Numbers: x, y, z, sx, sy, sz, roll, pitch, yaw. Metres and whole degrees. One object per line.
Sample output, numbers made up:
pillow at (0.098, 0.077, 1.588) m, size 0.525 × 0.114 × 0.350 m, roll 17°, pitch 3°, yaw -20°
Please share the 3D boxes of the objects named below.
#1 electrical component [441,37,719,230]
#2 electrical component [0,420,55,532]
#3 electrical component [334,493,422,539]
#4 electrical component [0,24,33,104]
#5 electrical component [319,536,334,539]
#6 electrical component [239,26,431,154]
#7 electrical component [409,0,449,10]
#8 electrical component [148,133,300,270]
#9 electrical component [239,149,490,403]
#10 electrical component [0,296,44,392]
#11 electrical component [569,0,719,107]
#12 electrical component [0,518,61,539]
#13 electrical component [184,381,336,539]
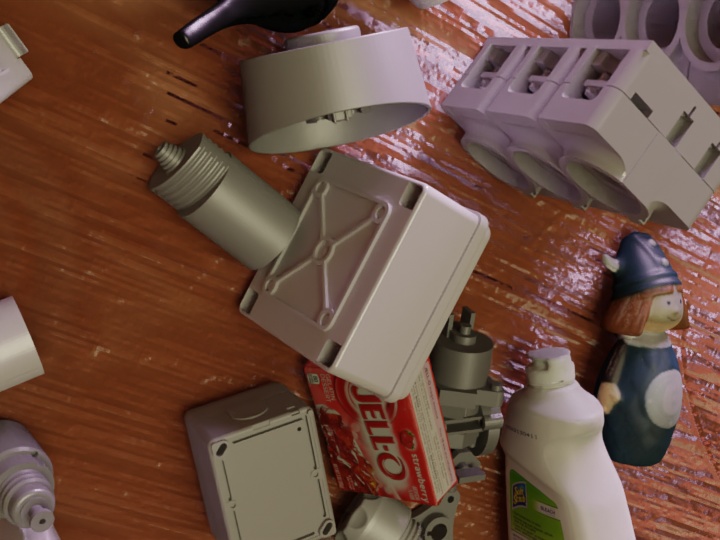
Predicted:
electrical component at (0.122, -0.077, 0.602) m, size 0.089 × 0.150 × 0.061 m, roll 39°, pitch 83°, yaw -28°
electrical component at (-0.176, 0.108, 0.549) m, size 0.040 × 0.078 × 0.040 m, roll -17°, pitch 120°, yaw -31°
electrical component at (0.019, 0.165, 0.664) m, size 0.062 × 0.043 × 0.043 m, roll 34°, pitch 86°, yaw -2°
electrical component at (-0.210, -0.117, 0.482) m, size 0.063 × 0.079 × 0.121 m, roll -50°, pitch 120°, yaw -32°
electrical component at (-0.046, 0.199, 0.642) m, size 0.089 × 0.056 × 0.050 m, roll -35°, pitch 115°, yaw -14°
electrical component at (-0.014, -0.093, 0.566) m, size 0.099 × 0.099 × 0.064 m, roll -16°, pitch 103°, yaw -21°
electrical component at (0.041, -0.182, 0.591) m, size 0.078 × 0.058 × 0.057 m, roll -37°, pitch 112°, yaw -14°
electrical component at (-0.076, -0.040, 0.577) m, size 0.081 × 0.043 × 0.043 m, roll 39°, pitch 84°, yaw -27°
electrical component at (0.000, 0.000, 0.583) m, size 0.056 × 0.109 × 0.108 m, roll 28°, pitch 90°, yaw -37°
electrical component at (-0.205, 0.048, 0.537) m, size 0.081 × 0.043 × 0.043 m, roll -23°, pitch 111°, yaw -19°
electrical component at (0.192, -0.142, 0.620) m, size 0.062 × 0.150 × 0.089 m, roll -2°, pitch 103°, yaw -26°
electrical component at (-0.171, 0.175, 0.544) m, size 0.057 × 0.113 × 0.078 m, roll -25°, pitch 112°, yaw -15°
electrical component at (-0.057, 0.120, 0.614) m, size 0.062 × 0.061 × 0.096 m, roll -17°, pitch 109°, yaw -21°
